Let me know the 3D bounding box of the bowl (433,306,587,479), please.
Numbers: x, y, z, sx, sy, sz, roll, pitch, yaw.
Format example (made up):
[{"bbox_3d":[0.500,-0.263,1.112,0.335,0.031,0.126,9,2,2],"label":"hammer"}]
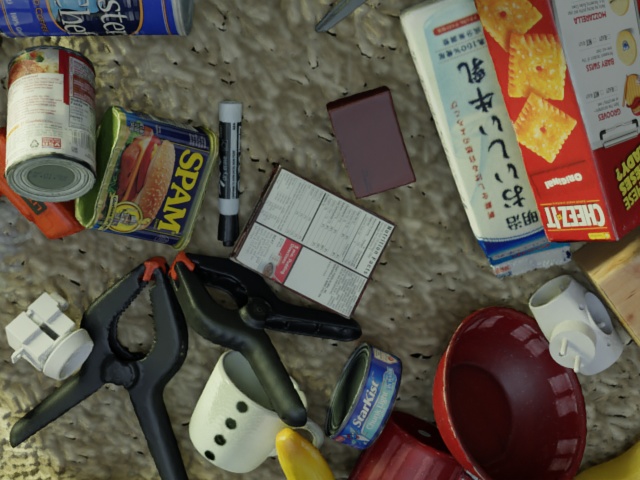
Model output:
[{"bbox_3d":[0.147,0.139,0.889,0.162,0.161,0.055,48,141,-11],"label":"bowl"}]

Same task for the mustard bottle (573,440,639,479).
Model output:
[{"bbox_3d":[0.266,0.238,0.940,0.192,0.058,0.096,-34,106,8],"label":"mustard bottle"}]

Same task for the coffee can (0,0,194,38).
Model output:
[{"bbox_3d":[-0.169,-0.204,0.799,0.140,0.103,0.103,-1,104,0],"label":"coffee can"}]

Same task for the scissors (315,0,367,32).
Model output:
[{"bbox_3d":[0.092,-0.221,0.842,0.096,0.016,0.202,35,102,-9],"label":"scissors"}]

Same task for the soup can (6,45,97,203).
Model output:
[{"bbox_3d":[-0.206,-0.089,0.821,0.068,0.068,0.102,-8,63,1],"label":"soup can"}]

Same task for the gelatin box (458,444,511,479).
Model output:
[{"bbox_3d":[0.163,0.213,0.947,0.089,0.030,0.073,24,104,-7],"label":"gelatin box"}]

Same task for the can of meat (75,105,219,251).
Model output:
[{"bbox_3d":[-0.139,-0.050,0.847,0.083,0.057,0.102,13,105,-31],"label":"can of meat"}]

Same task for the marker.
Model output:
[{"bbox_3d":[-0.075,-0.054,0.882,0.020,0.020,0.121,2,105,-1],"label":"marker"}]

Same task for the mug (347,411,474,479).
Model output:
[{"bbox_3d":[0.083,0.206,0.912,0.117,0.093,0.081,29,98,11],"label":"mug"}]

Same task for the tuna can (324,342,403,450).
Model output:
[{"bbox_3d":[0.036,0.132,0.896,0.033,0.086,0.086,24,103,-9],"label":"tuna can"}]

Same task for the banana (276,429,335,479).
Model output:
[{"bbox_3d":[-0.016,0.228,0.900,0.069,0.037,0.198,9,134,-5],"label":"banana"}]

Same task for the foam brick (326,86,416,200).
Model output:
[{"bbox_3d":[0.041,-0.080,0.859,0.053,0.051,0.078,-17,104,4],"label":"foam brick"}]

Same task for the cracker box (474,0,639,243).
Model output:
[{"bbox_3d":[0.209,-0.126,0.799,0.163,0.072,0.213,-30,108,-37],"label":"cracker box"}]

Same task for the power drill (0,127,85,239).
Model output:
[{"bbox_3d":[-0.285,0.011,0.877,0.188,0.057,0.184,-35,103,8],"label":"power drill"}]

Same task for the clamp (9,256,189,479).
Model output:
[{"bbox_3d":[-0.159,0.119,0.913,0.164,0.036,0.210,25,101,2],"label":"clamp"}]

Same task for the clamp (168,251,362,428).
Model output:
[{"bbox_3d":[-0.055,0.075,0.875,0.171,0.120,0.039,28,132,-3],"label":"clamp"}]

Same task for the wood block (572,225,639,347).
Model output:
[{"bbox_3d":[0.322,-0.004,0.862,0.206,0.091,0.090,-37,102,8],"label":"wood block"}]

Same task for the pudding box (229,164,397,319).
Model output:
[{"bbox_3d":[-0.006,0.001,0.880,0.113,0.039,0.090,27,89,-9],"label":"pudding box"}]
